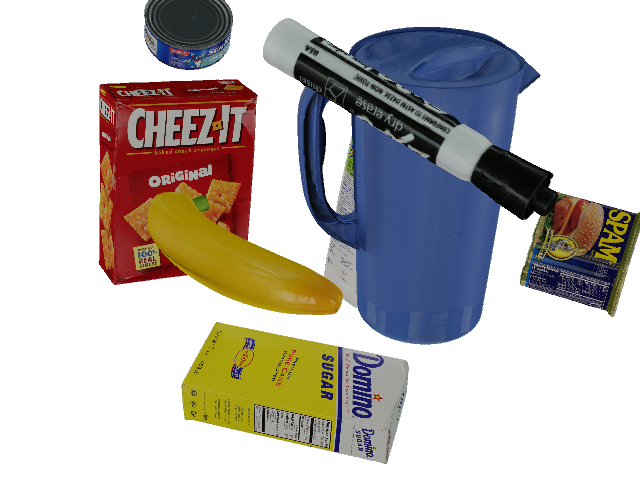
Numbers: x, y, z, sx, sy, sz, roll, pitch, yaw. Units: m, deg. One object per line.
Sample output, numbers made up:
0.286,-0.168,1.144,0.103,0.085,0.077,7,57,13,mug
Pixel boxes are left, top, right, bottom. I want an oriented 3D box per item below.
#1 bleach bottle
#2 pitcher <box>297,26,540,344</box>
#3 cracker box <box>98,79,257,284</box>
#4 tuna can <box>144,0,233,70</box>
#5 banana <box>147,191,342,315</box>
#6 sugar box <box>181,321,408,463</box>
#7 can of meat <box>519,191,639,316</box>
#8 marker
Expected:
0.062,-0.058,1.157,0.068,0.251,0.103,-2,22,-28,bleach bottle
0.075,-0.040,0.860,0.149,0.243,0.144,18,34,27,pitcher
-0.160,-0.066,1.192,0.163,0.214,0.072,-6,26,-27,cracker box
-0.130,-0.208,1.045,0.086,0.086,0.034,0,-33,-10,tuna can
-0.063,0.003,0.684,0.069,0.037,0.198,-14,29,-28,banana
-0.019,0.125,0.899,0.176,0.048,0.093,8,34,11,sugar box
0.228,0.008,0.930,0.084,0.057,0.102,17,45,16,can of meat
0.031,-0.044,0.381,0.121,0.020,0.020,34,13,20,marker
